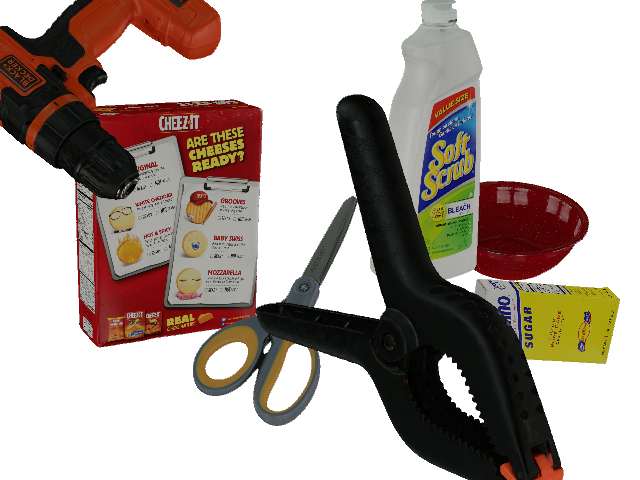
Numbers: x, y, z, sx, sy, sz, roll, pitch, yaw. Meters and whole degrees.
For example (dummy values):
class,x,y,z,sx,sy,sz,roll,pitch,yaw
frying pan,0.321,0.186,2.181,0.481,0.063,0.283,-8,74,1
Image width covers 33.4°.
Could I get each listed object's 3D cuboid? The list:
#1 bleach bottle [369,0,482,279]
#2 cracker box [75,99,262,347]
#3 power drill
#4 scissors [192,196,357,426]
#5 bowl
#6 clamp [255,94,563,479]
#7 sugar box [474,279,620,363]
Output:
class,x,y,z,sx,sy,sz,roll,pitch,yaw
bleach bottle,0.097,-0.089,0.967,0.102,0.251,0.068,-12,23,-28
cracker box,-0.143,-0.020,0.999,0.163,0.214,0.072,-7,18,-29
power drill,-0.165,-0.135,0.830,0.187,0.184,0.057,-43,-12,-32
scissors,-0.031,0.042,0.755,0.096,0.201,0.016,0,-42,10
bowl,0.201,-0.004,1.140,0.162,0.055,0.162,-1,31,0
clamp,0.046,0.037,0.538,0.036,0.165,0.210,-13,42,-37
sugar box,0.278,0.102,1.338,0.176,0.093,0.048,3,18,-11
